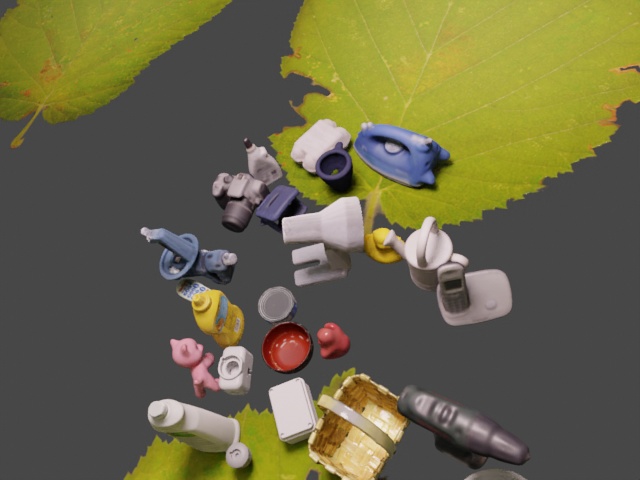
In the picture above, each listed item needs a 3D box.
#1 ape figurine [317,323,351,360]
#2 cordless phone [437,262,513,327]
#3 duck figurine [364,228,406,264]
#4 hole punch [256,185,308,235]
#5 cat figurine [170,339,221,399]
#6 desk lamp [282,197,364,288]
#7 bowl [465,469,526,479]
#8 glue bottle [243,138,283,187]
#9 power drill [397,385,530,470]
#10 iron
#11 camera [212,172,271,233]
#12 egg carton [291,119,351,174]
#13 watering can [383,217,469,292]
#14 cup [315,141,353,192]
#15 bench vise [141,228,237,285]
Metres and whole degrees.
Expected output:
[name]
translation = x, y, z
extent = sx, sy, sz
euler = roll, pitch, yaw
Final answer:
[ape figurine]
translation = 0.021, 0.210, 1.206
extent = 0.076, 0.092, 0.078
euler = 20, 69, 26
[cordless phone]
translation = 0.302, 0.093, 1.131
extent = 0.147, 0.185, 0.094
euler = -15, 58, 9
[duck figurine]
translation = 0.141, 0.003, 1.291
extent = 0.104, 0.086, 0.077
euler = 14, 66, 24
[hole punch]
translation = -0.103, -0.082, 1.412
extent = 0.100, 0.091, 0.109
euler = 29, 73, 29
[cat figurine]
translation = -0.277, 0.270, 1.248
extent = 0.067, 0.118, 0.127
euler = -28, 57, 0
[desk lamp]
translation = 0.012, 0.004, 1.254
extent = 0.203, 0.214, 0.118
euler = -15, 58, 9
[bowl]
translation = 0.306, 0.481, 0.973
extent = 0.167, 0.075, 0.167
euler = -7, 59, 13
[glue bottle]
translation = -0.155, -0.202, 1.447
extent = 0.078, 0.173, 0.037
euler = -29, 57, 0
[power drill]
translation = 0.248, 0.335, 0.995
extent = 0.228, 0.209, 0.076
euler = 21, 69, 26
[iron]
translation = 0.175, -0.230, 1.381
extent = 0.257, 0.142, 0.119
euler = 23, 70, 27
[camera]
translation = -0.214, -0.097, 1.449
extent = 0.142, 0.101, 0.137
euler = 10, 65, 22
[egg carton]
translation = 0.003, -0.243, 1.484
extent = 0.150, 0.069, 0.107
euler = -45, 58, -11
[watering can]
translation = 0.218, 0.025, 1.190
extent = 0.172, 0.194, 0.101
euler = -5, 60, 14
[cup]
translation = 0.045, -0.174, 1.417
extent = 0.091, 0.095, 0.118
euler = 3, 62, 19
[bench vise]
translation = -0.304, 0.022, 1.337
extent = 0.207, 0.220, 0.121
euler = -15, 58, 9
